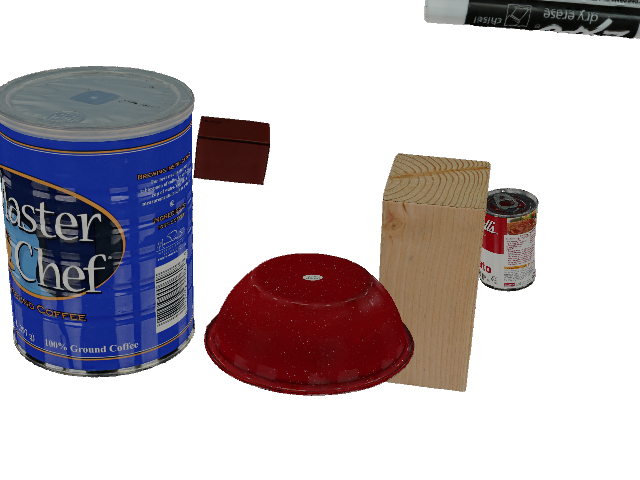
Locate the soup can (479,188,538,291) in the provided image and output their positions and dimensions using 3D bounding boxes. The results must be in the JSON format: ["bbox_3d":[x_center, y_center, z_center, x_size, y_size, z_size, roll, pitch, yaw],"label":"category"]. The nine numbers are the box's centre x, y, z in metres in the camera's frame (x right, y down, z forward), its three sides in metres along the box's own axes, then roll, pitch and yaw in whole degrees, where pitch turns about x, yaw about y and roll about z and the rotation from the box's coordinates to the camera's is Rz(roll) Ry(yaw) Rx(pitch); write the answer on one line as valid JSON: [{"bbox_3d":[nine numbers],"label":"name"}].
[{"bbox_3d":[0.218,-0.001,1.241,0.068,0.102,0.068,-4,29,2],"label":"soup can"}]

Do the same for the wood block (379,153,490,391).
[{"bbox_3d":[0.104,0.032,1.010,0.091,0.206,0.090,6,33,10],"label":"wood block"}]

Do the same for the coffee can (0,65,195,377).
[{"bbox_3d":[-0.119,-0.012,0.578,0.103,0.140,0.103,2,26,-1],"label":"coffee can"}]

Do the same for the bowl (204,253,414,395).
[{"bbox_3d":[-0.007,0.053,0.808,0.162,0.055,0.162,2,23,-1],"label":"bowl"}]

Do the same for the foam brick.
[{"bbox_3d":[-0.095,-0.097,1.151,0.078,0.051,0.053,6,31,-4],"label":"foam brick"}]

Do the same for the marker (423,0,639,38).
[{"bbox_3d":[0.100,-0.087,0.402,0.121,0.020,0.020,5,0,2],"label":"marker"}]
